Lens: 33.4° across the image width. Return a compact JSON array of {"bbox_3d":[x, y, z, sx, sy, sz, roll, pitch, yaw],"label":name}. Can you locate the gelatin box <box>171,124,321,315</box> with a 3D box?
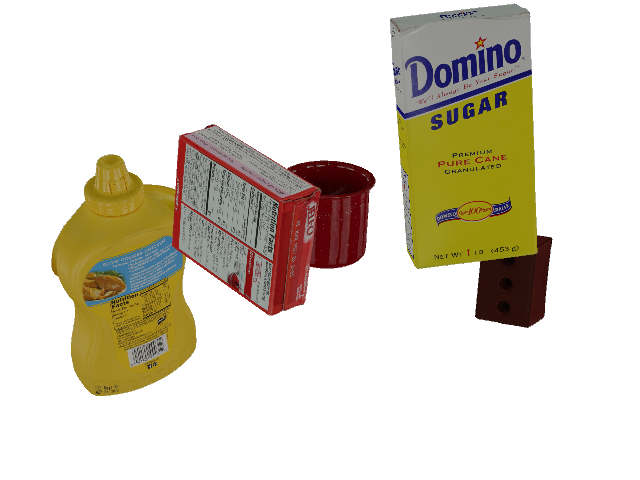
[{"bbox_3d":[-0.042,-0.012,0.583,0.089,0.073,0.030,32,39,34],"label":"gelatin box"}]

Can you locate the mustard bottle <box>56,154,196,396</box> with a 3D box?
[{"bbox_3d":[-0.144,0.022,0.783,0.096,0.192,0.058,-22,43,-26],"label":"mustard bottle"}]

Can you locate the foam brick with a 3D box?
[{"bbox_3d":[0.177,0.034,0.976,0.053,0.078,0.051,9,15,27],"label":"foam brick"}]

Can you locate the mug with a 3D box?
[{"bbox_3d":[-0.006,-0.025,1.054,0.117,0.081,0.093,3,26,2],"label":"mug"}]

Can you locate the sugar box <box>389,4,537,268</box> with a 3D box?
[{"bbox_3d":[0.103,-0.073,0.757,0.093,0.176,0.048,-8,22,-3],"label":"sugar box"}]

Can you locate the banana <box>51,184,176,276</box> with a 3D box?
[{"bbox_3d":[-0.188,-0.013,0.993,0.198,0.069,0.037,-14,17,28],"label":"banana"}]
